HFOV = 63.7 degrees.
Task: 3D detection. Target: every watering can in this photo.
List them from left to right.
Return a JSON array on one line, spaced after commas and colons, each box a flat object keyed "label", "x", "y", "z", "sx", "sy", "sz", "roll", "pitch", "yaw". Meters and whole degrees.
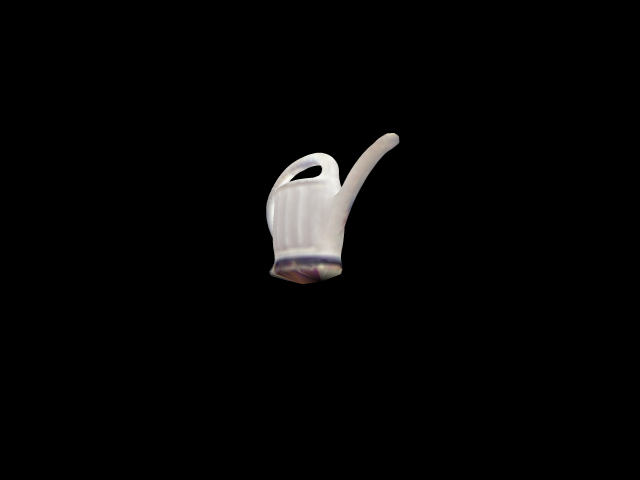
[{"label": "watering can", "x": 0.003, "y": -0.043, "z": 0.850, "sx": 0.104, "sy": 0.226, "sz": 0.345, "roll": 8, "pitch": -12, "yaw": -35}]
